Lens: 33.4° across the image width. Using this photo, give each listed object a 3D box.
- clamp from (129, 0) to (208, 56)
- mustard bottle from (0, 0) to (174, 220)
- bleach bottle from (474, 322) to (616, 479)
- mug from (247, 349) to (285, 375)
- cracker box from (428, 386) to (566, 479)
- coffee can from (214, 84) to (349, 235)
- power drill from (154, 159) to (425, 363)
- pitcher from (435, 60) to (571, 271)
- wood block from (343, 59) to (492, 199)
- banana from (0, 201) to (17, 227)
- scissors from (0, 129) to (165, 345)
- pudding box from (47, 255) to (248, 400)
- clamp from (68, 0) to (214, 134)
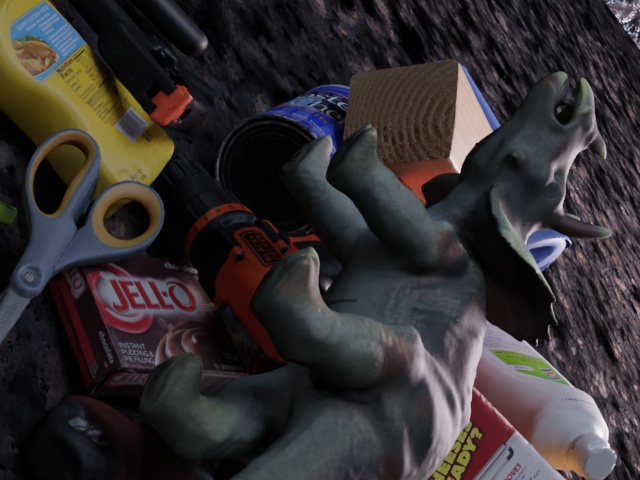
[{"bbox_3d":[-0.156,-0.216,0.863,0.171,0.039,0.120,11,48,-50],"label":"clamp"},{"bbox_3d":[-0.180,-0.108,0.695,0.191,0.058,0.096,50,28,-16],"label":"mustard bottle"},{"bbox_3d":[0.136,0.108,0.842,0.102,0.068,0.251,8,19,-29],"label":"bleach bottle"},{"bbox_3d":[0.003,0.102,0.769,0.081,0.093,0.117,53,-8,-20],"label":"mug"},{"bbox_3d":[0.090,0.206,0.728,0.213,0.072,0.164,44,74,-25],"label":"cracker box"},{"bbox_3d":[-0.010,-0.067,0.882,0.103,0.103,0.140,57,28,-3],"label":"coffee can"},{"bbox_3d":[-0.005,0.001,0.739,0.187,0.057,0.185,-9,45,-36],"label":"power drill"},{"bbox_3d":[0.144,-0.064,1.123,0.149,0.145,0.243,28,36,-63],"label":"pitcher"},{"bbox_3d":[0.100,-0.049,0.884,0.206,0.091,0.090,49,43,-53],"label":"wood block"},{"bbox_3d":[-0.215,-0.008,0.537,0.069,0.037,0.197,35,22,-4],"label":"banana"},{"bbox_3d":[-0.145,0.024,0.604,0.096,0.016,0.201,21,54,-20],"label":"scissors"},{"bbox_3d":[-0.107,0.054,0.664,0.113,0.039,0.090,16,40,-54],"label":"pudding box"},{"bbox_3d":[-0.116,-0.120,0.768,0.164,0.036,0.210,40,8,-35],"label":"clamp"}]
